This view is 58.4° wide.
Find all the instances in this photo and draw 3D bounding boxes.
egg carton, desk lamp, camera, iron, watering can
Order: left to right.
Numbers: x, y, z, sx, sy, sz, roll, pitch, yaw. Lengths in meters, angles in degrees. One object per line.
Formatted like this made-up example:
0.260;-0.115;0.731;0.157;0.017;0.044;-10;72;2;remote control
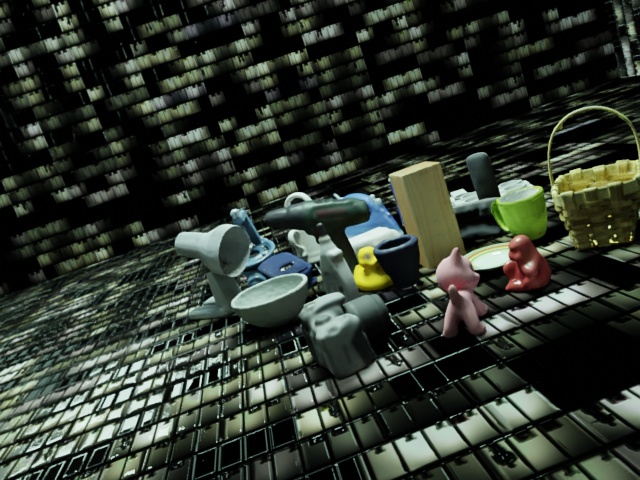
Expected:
-0.252;0.072;1.366;0.202;0.214;0.118;-11;15;33;desk lamp
-0.037;-0.040;1.585;0.100;0.194;0.173;-16;13;14;watering can
0.046;0.133;0.915;0.137;0.101;0.143;-22;13;-15;camera
0.127;-0.070;1.596;0.119;0.141;0.257;-27;14;-32;iron
0.123;0.021;1.369;0.150;0.069;0.107;-21;12;-12;egg carton

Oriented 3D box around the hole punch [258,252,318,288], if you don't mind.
-0.076;0.080;1.359;0.109;0.091;0.100;-29;16;-39;hole punch

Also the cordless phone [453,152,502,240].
0.340;-0.099;1.296;0.147;0.185;0.094;-13;14;25;cordless phone

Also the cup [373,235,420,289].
0.157;0.046;1.149;0.092;0.095;0.117;-21;12;-11;cup

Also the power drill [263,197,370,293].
0.012;0.005;1.279;0.229;0.208;0.075;-18;12;3;power drill

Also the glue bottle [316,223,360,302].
0.026;0.047;1.153;0.037;0.173;0.077;-28;15;-35;glue bottle

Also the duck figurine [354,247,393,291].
0.105;0.056;1.205;0.078;0.086;0.104;-26;14;-30;duck figurine

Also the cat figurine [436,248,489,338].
0.213;0.073;0.887;0.067;0.118;0.128;-14;13;21;cat figurine

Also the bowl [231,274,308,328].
-0.094;0.134;1.184;0.167;0.075;0.167;-18;12;4;bowl

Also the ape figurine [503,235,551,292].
0.332;0.036;0.933;0.076;0.092;0.078;-17;12;8;ape figurine

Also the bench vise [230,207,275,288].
-0.185;0.015;1.505;0.121;0.220;0.207;-21;12;-7;bench vise
